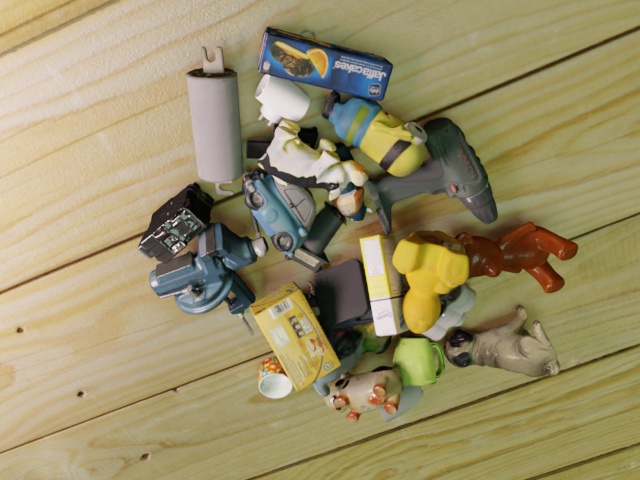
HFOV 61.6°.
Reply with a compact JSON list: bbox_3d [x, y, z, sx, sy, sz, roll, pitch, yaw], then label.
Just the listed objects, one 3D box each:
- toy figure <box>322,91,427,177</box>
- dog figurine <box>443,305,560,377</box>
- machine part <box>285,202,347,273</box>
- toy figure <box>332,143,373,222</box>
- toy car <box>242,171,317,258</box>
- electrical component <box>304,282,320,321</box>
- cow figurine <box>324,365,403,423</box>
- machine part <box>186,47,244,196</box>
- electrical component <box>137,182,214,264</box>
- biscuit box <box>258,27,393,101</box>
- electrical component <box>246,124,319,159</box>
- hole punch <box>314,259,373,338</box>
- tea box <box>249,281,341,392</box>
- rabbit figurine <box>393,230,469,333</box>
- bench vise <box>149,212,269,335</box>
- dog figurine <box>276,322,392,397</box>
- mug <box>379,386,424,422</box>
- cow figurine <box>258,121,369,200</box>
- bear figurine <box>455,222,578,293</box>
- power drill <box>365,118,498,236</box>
[{"bbox_3d":[0.088,-0.171,0.861,0.180,0.082,0.089,28,129,7],"label":"toy figure"},{"bbox_3d":[0.368,0.241,1.106,0.191,0.172,0.121,-23,109,-1],"label":"dog figurine"},{"bbox_3d":[-0.002,-0.003,1.000,0.084,0.039,0.138,28,116,-11],"label":"machine part"},{"bbox_3d":[0.043,-0.093,0.941,0.058,0.064,0.154,-33,120,-23],"label":"toy figure"},{"bbox_3d":[-0.061,-0.059,0.926,0.103,0.109,0.161,-30,115,2],"label":"toy car"},{"bbox_3d":[-0.043,0.129,1.057,0.102,0.045,0.078,-12,106,10],"label":"electrical component"},{"bbox_3d":[0.085,0.308,1.110,0.195,0.127,0.085,-28,100,36],"label":"cow figurine"},{"bbox_3d":[-0.165,-0.182,0.856,0.079,0.079,0.242,-2,121,-5],"label":"machine part"},{"bbox_3d":[-0.249,-0.025,0.916,0.134,0.115,0.058,-38,114,13],"label":"electrical component"},{"bbox_3d":[0.008,-0.271,0.832,0.203,0.059,0.062,10,118,-11],"label":"biscuit box"},{"bbox_3d":[-0.063,-0.152,0.900,0.119,0.048,0.074,-1,119,-5],"label":"electrical component"},{"bbox_3d":[0.057,0.106,1.022,0.116,0.142,0.092,-22,158,30],"label":"hole punch"},{"bbox_3d":[-0.045,0.172,0.970,0.098,0.068,0.169,-28,106,-9],"label":"tea box"},{"bbox_3d":[0.180,0.073,0.942,0.122,0.162,0.173,8,104,4],"label":"rabbit figurine"},{"bbox_3d":[-0.176,0.070,0.984,0.224,0.129,0.240,-29,140,0],"label":"bench vise"},{"bbox_3d":[0.038,0.193,1.080,0.191,0.108,0.219,38,105,-22],"label":"dog figurine"},{"bbox_3d":[0.169,0.334,1.194,0.107,0.081,0.109,-25,108,-3],"label":"mug"},{"bbox_3d":[-0.010,-0.112,0.857,0.167,0.068,0.098,27,116,-13],"label":"cow figurine"},{"bbox_3d":[0.346,0.035,0.990,0.196,0.132,0.120,-10,127,-21],"label":"bear figurine"},{"bbox_3d":[0.194,-0.084,0.949,0.207,0.086,0.231,-21,121,12],"label":"power drill"}]
